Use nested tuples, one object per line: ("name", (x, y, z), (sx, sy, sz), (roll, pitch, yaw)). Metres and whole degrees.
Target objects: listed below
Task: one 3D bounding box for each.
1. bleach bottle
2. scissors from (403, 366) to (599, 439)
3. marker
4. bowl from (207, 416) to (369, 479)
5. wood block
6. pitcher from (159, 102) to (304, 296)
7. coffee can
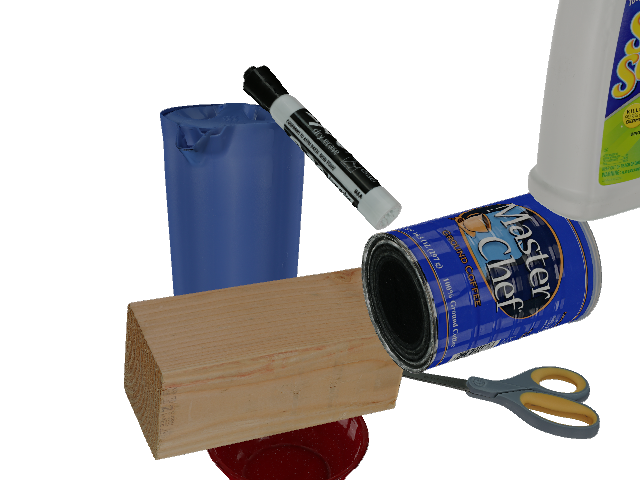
("bleach bottle", (0.185, -0.142, 0.656), (0.102, 0.251, 0.068), (-16, 32, -21))
("scissors", (0.154, 0.124, 0.955), (0.202, 0.016, 0.096), (19, 31, 20))
("marker", (-0.002, -0.053, 0.582), (0.121, 0.020, 0.020), (47, 21, 21))
("bowl", (-0.033, 0.211, 1.058), (0.162, 0.055, 0.162), (1, 30, -1))
("wood block", (-0.044, 0.094, 0.852), (0.205, 0.090, 0.091), (-8, 36, -25))
("pitcher", (-0.074, -0.006, 0.994), (0.149, 0.243, 0.145), (-4, 16, -20))
("coffee can", (0.115, 0.027, 0.771), (0.140, 0.103, 0.103), (-15, 6, -22))
